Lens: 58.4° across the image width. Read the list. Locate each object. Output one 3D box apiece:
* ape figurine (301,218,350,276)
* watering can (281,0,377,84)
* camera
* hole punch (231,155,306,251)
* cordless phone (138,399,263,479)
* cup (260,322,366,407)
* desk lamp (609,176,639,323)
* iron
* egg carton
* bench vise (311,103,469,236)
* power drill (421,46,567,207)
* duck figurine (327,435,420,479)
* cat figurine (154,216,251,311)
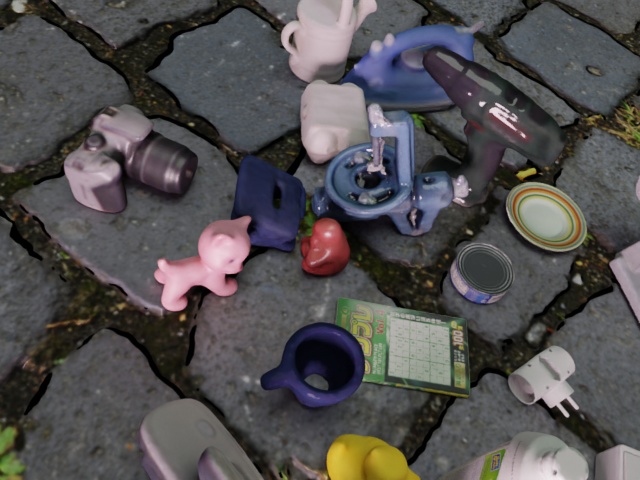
[{"bbox_3d":[0.007,0.003,0.757,0.076,0.092,0.078,33,56,11],"label":"ape figurine"},{"bbox_3d":[0.015,-0.366,0.944,0.101,0.194,0.173,33,56,11],"label":"watering can"},{"bbox_3d":[-0.246,-0.109,0.772,0.136,0.101,0.143,22,55,3],"label":"camera"},{"bbox_3d":[-0.068,-0.052,0.778,0.101,0.091,0.108,8,55,-7],"label":"hole punch"},{"bbox_3d":[-0.110,0.203,0.541,0.094,0.185,0.147,-36,70,-30],"label":"cordless phone"},{"bbox_3d":[-0.014,0.157,0.648,0.118,0.095,0.091,-15,61,-20],"label":"cup"},{"bbox_3d":[0.514,-0.008,0.800,0.118,0.213,0.203,-4,58,-14],"label":"desk lamp"},{"bbox_3d":[0.152,-0.302,0.962,0.259,0.141,0.118,-11,60,-19],"label":"iron"},{"bbox_3d":[0.022,-0.187,0.901,0.107,0.069,0.150,2,56,-11],"label":"egg carton"},{"bbox_3d":[0.103,-0.102,0.770,0.208,0.220,0.121,-13,60,-19],"label":"bench vise"},{"bbox_3d":[0.225,-0.152,0.837,0.229,0.208,0.076,28,56,7],"label":"power drill"},{"bbox_3d":[0.060,0.243,0.612,0.104,0.086,0.078,32,56,10],"label":"duck figurine"},{"bbox_3d":[-0.138,0.020,0.699,0.128,0.118,0.067,-18,62,-22],"label":"cat figurine"}]
